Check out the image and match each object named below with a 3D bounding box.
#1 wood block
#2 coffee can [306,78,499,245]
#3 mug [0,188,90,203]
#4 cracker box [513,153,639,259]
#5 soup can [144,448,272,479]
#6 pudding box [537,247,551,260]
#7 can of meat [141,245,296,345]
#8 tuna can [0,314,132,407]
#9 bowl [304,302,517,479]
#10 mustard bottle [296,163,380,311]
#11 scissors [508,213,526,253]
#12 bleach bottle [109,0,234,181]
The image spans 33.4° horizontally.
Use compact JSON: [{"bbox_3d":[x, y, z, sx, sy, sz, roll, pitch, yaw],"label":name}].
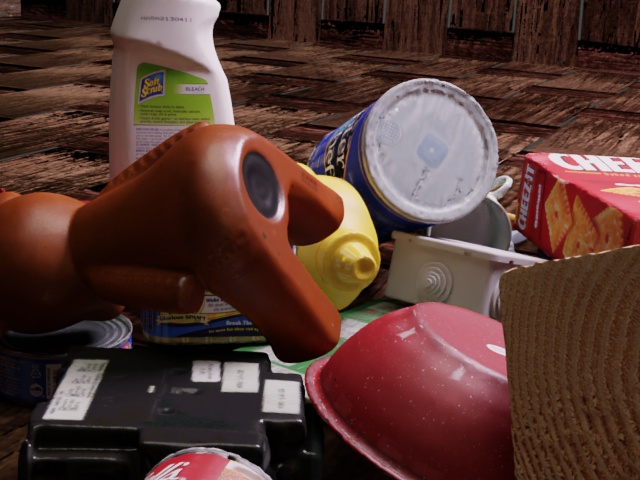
[{"bbox_3d":[0.178,0.060,0.478,0.091,0.090,0.205,-14,-16,42],"label":"wood block"},{"bbox_3d":[0.057,-0.054,0.805,0.102,0.103,0.140,-2,-7,-18],"label":"coffee can"},{"bbox_3d":[-0.173,0.015,0.713,0.081,0.093,0.117,2,9,-23],"label":"mug"},{"bbox_3d":[0.252,-0.008,0.764,0.164,0.072,0.214,3,16,-9],"label":"cracker box"},{"bbox_3d":[-0.055,0.127,0.378,0.068,0.068,0.102,7,17,14],"label":"soup can"},{"bbox_3d":[0.240,0.026,0.846,0.113,0.039,0.090,-6,20,-35],"label":"pudding box"},{"bbox_3d":[-0.065,0.019,0.682,0.102,0.084,0.057,0,16,-12],"label":"can of meat"},{"bbox_3d":[-0.154,0.067,0.633,0.086,0.034,0.086,3,16,-1],"label":"tuna can"},{"bbox_3d":[0.076,0.075,0.516,0.162,0.055,0.162,22,14,-6],"label":"bowl"},{"bbox_3d":[-0.005,0.001,0.754,0.058,0.096,0.192,7,8,-22],"label":"mustard bottle"},{"bbox_3d":[0.143,0.004,0.950,0.096,0.016,0.201,5,16,13],"label":"scissors"},{"bbox_3d":[-0.100,-0.081,0.769,0.102,0.251,0.068,-2,17,-18],"label":"bleach bottle"}]
